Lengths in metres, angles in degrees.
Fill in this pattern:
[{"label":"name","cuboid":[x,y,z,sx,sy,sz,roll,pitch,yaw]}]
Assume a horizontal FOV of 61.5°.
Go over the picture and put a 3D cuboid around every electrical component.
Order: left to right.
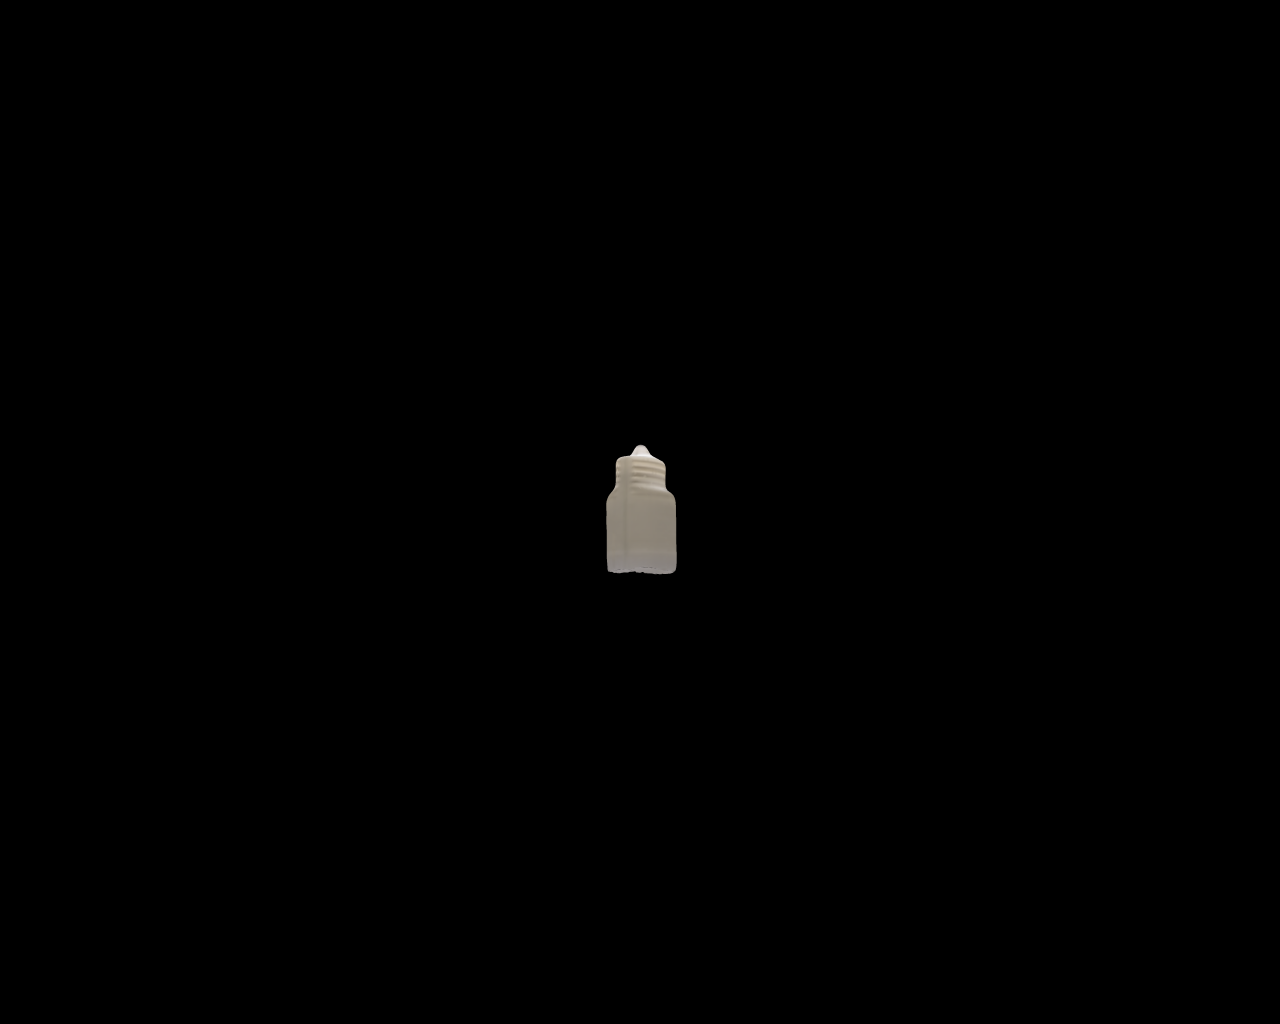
[{"label":"electrical component","cuboid":[0.001,-0.003,0.650,0.043,0.081,0.043,0,-7,0]}]
